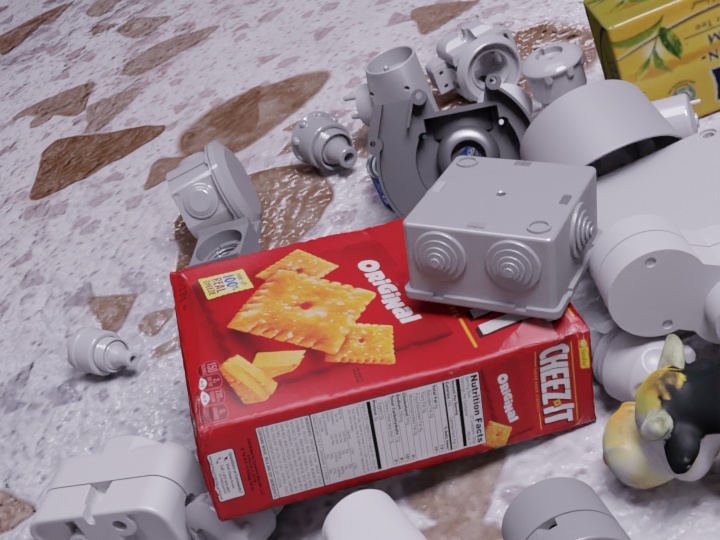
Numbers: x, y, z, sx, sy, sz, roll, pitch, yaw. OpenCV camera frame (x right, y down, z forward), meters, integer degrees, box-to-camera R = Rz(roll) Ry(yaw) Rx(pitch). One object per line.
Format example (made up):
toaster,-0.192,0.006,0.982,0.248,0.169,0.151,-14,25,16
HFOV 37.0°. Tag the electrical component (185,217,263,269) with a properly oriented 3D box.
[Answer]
electrical component,-0.092,0.003,0.788,0.042,0.063,0.081,-14,35,17

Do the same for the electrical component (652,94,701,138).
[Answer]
electrical component,0.200,-0.096,0.750,0.078,0.040,0.040,-12,35,22

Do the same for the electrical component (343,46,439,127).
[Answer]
electrical component,0.023,-0.141,0.900,0.079,0.077,0.043,-4,39,31

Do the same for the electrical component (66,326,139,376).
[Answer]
electrical component,-0.189,0.062,0.800,0.061,0.035,0.035,7,45,37

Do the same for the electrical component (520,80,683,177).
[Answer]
electrical component,0.155,-0.073,0.697,0.099,0.099,0.064,-24,57,3

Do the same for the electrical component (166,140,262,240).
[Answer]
electrical component,-0.118,-0.062,0.885,0.051,0.080,0.080,-26,32,9

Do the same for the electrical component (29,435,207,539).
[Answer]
electrical component,-0.138,0.139,0.638,0.095,0.053,0.059,-11,35,22

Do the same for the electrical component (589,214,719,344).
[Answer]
electrical component,0.192,0.016,0.544,0.138,0.052,0.073,6,30,-9

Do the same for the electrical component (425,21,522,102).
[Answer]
electrical component,0.102,-0.175,0.914,0.078,0.058,0.057,-29,30,-5

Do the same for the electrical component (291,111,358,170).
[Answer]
electrical component,-0.026,-0.105,0.916,0.048,0.048,0.062,-36,40,-16

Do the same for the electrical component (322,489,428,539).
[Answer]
electrical component,0.002,0.156,0.525,0.079,0.044,0.077,-34,33,-12

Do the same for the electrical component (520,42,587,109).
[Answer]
electrical component,0.153,-0.139,0.823,0.048,0.062,0.048,-18,33,12

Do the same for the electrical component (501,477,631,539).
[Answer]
electrical component,0.096,0.129,0.494,0.055,0.055,0.047,-25,29,1

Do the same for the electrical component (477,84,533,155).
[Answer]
electrical component,0.110,-0.108,0.830,0.044,0.044,0.065,-11,40,22

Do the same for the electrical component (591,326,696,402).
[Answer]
electrical component,0.146,0.050,0.579,0.043,0.043,0.062,-38,33,-19

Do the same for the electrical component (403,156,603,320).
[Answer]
electrical component,0.079,-0.022,0.589,0.100,0.048,0.099,8,35,26

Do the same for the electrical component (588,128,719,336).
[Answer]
electrical component,0.191,-0.022,0.636,0.109,0.056,0.108,-24,32,3

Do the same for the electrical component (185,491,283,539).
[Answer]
electrical component,-0.064,0.133,0.606,0.048,0.048,0.062,5,37,39
